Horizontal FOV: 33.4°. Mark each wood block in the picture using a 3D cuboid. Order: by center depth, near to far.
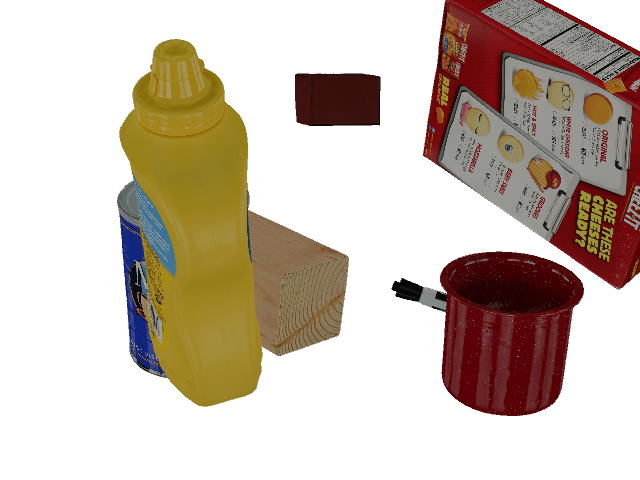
[{"bbox_3d":[-0.078,0.031,1.106,0.090,0.090,0.206,-15,29,-43],"label":"wood block"}]

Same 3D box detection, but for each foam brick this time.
[{"bbox_3d":[0.018,-0.146,1.104,0.078,0.051,0.053,-3,13,-19],"label":"foam brick"}]

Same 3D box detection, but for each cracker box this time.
[{"bbox_3d":[0.187,-0.089,0.844,0.072,0.164,0.214,-33,55,-31],"label":"cracker box"}]

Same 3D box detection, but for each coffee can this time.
[{"bbox_3d":[-0.108,0.026,0.863,0.103,0.140,0.103,1,29,-1],"label":"coffee can"}]

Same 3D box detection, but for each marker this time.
[{"bbox_3d":[0.127,0.062,1.020,0.121,0.020,0.020,18,1,4],"label":"marker"}]

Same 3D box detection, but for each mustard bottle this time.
[{"bbox_3d":[-0.064,-0.013,0.527,0.058,0.192,0.096,-13,44,-13],"label":"mustard bottle"}]

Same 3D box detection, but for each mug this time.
[{"bbox_3d":[0.123,0.058,0.724,0.093,0.081,0.117,-1,25,-3],"label":"mug"}]
